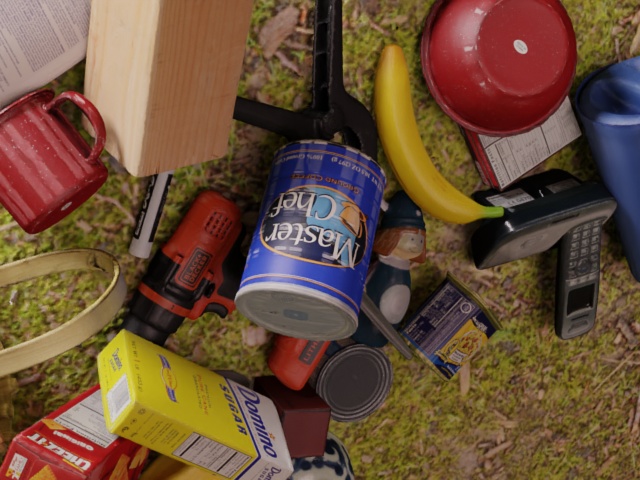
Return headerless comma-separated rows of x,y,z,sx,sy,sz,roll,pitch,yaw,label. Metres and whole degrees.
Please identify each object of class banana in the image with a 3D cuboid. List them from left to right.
0.095,-0.086,1.009,0.069,0.037,0.198,-37,103,-10,banana

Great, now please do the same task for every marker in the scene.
-0.142,-0.043,0.937,0.020,0.020,0.121,13,102,-29,marker

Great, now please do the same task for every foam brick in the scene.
-0.030,0.170,1.033,0.052,0.078,0.051,1,108,-24,foam brick

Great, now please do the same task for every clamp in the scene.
-0.009,-0.105,0.956,0.164,0.036,0.210,-42,127,-24,clamp

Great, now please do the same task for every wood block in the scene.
-0.114,-0.163,0.811,0.090,0.090,0.206,-18,136,-39,wood block

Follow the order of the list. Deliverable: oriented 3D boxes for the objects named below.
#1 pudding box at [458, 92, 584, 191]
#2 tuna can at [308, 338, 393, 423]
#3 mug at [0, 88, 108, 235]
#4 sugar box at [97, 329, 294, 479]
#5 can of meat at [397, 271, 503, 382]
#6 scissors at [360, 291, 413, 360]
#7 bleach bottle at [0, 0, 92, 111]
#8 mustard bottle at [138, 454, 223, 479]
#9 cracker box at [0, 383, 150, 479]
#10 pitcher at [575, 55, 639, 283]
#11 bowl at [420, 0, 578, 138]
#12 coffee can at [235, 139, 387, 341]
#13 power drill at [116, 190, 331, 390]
0.198,-0.116,1.062,0.113,0.039,0.090,-33,118,-10,pudding box
0.028,0.138,1.074,0.086,0.034,0.086,-8,111,-23,tuna can
-0.212,-0.065,0.832,0.117,0.093,0.081,-38,92,21,mug
-0.106,0.151,0.924,0.176,0.093,0.048,28,114,-33,sugar box
0.130,0.090,1.076,0.084,0.057,0.102,-47,150,-1,can of meat
0.027,0.022,1.001,0.201,0.016,0.096,39,48,-24,scissors
-0.192,-0.188,0.839,0.250,0.068,0.102,-33,124,-15,bleach bottle
-0.085,0.272,1.017,0.096,0.058,0.191,-37,116,-10,mustard bottle
-0.215,0.222,0.887,0.072,0.213,0.164,25,97,4,cracker box
0.352,-0.058,1.090,0.149,0.145,0.242,-44,128,-27,pitcher
0.178,-0.177,0.993,0.162,0.055,0.162,-1,93,-13,bowl
-0.006,0.001,0.898,0.102,0.103,0.140,29,61,-30,coffee can
-0.081,0.070,0.984,0.187,0.057,0.184,30,93,-30,power drill
